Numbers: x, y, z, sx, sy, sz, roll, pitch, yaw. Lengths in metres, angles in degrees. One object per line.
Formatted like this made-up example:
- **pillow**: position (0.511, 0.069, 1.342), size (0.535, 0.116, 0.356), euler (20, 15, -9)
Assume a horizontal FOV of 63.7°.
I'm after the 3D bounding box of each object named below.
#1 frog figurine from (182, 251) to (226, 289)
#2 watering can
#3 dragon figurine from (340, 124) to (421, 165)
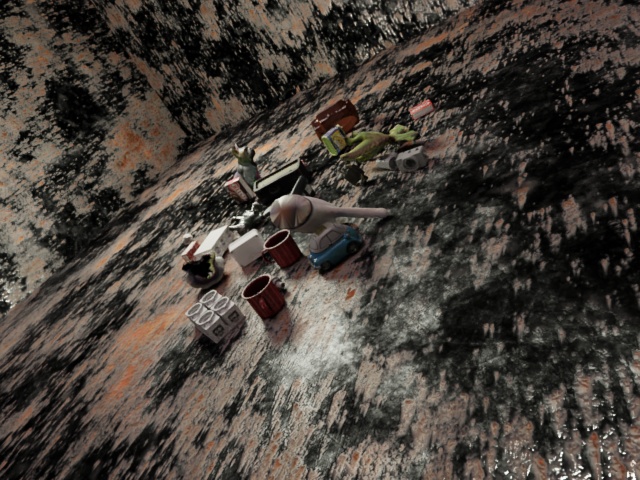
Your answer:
- **frog figurine**: position (-0.381, 0.108, 1.743), size (0.138, 0.123, 0.157), euler (-47, -11, -10)
- **watering can**: position (0.005, -0.076, 1.501), size (0.346, 0.105, 0.223), euler (-8, -11, 38)
- **dragon figurine**: position (0.222, -0.340, 1.769), size (0.241, 0.121, 0.417), euler (-13, 17, 20)
